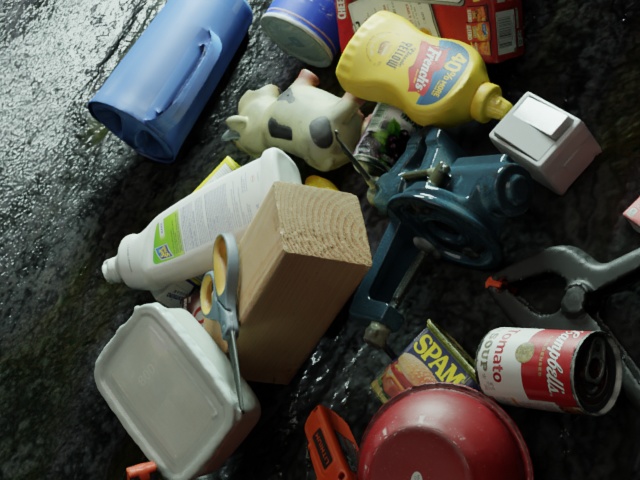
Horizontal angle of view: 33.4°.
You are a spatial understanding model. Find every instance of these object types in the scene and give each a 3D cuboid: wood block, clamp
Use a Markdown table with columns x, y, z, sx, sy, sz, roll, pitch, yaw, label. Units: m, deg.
| x | y | z | sx | sy | sz | roll | pitch | yaw | label |
| --- | --- | --- | --- | --- | --- | --- | --- | --- | --- |
| -0.037 | 0.047 | 1.049 | 0.206 | 0.090 | 0.090 | 122 | 148 | -43 | wood block |
| 0.237 | 0.046 | 0.924 | 0.210 | 0.036 | 0.164 | 21 | 89 | 48 | clamp |
| -0.172 | 0.275 | 1.043 | 0.039 | 0.171 | 0.120 | -14 | 31 | -27 | clamp |

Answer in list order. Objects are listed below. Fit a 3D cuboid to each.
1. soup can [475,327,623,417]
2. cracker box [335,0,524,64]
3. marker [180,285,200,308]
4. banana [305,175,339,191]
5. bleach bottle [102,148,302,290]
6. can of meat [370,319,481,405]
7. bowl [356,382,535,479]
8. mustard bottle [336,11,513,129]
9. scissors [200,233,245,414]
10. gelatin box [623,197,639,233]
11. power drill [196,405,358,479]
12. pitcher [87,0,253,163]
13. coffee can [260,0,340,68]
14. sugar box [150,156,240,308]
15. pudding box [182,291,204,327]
| x | y | z | sx | sy | sz | roll | pitch | yaw | label |
| --- | --- | --- | --- | --- | --- | --- | --- | --- | --- |
| 0.188 | 0.107 | 0.881 | 0.102 | 0.068 | 0.068 | -2 | 59 | 49 | soup can |
| 0.116 | -0.277 | 1.181 | 0.214 | 0.071 | 0.164 | 6 | 110 | 42 | cracker box |
| -0.170 | 0.104 | 1.242 | 0.020 | 0.020 | 0.121 | 26 | 79 | 46 | marker |
| 0.008 | -0.001 | 1.158 | 0.070 | 0.037 | 0.198 | -19 | 50 | 28 | banana |
| -0.139 | -0.011 | 1.209 | 0.251 | 0.068 | 0.102 | -21 | 59 | 21 | bleach bottle |
| 0.105 | 0.136 | 0.967 | 0.084 | 0.057 | 0.102 | -46 | 43 | 6 | can of meat |
| 0.092 | 0.199 | 0.886 | 0.162 | 0.055 | 0.162 | -4 | 83 | 28 | bowl |
| 0.116 | -0.168 | 1.113 | 0.192 | 0.058 | 0.096 | 29 | 77 | 29 | mustard bottle |
| -0.094 | 0.089 | 1.026 | 0.096 | 0.016 | 0.202 | 129 | 143 | -51 | scissors |
| 0.319 | -0.021 | 0.922 | 0.073 | 0.030 | 0.089 | -45 | 43 | 4 | gelatin box |
| -0.047 | 0.243 | 1.017 | 0.188 | 0.057 | 0.184 | -41 | 43 | 12 | power drill |
| -0.186 | -0.233 | 1.418 | 0.149 | 0.145 | 0.242 | 26 | 74 | 16 | pitcher |
| 0.005 | -0.301 | 1.326 | 0.103 | 0.102 | 0.140 | 20 | 75 | 45 | coffee can |
| -0.141 | -0.007 | 1.278 | 0.176 | 0.048 | 0.093 | -47 | 45 | 7 | sugar box |
| -0.110 | 0.104 | 1.178 | 0.090 | 0.039 | 0.113 | -22 | 49 | 26 | pudding box |
